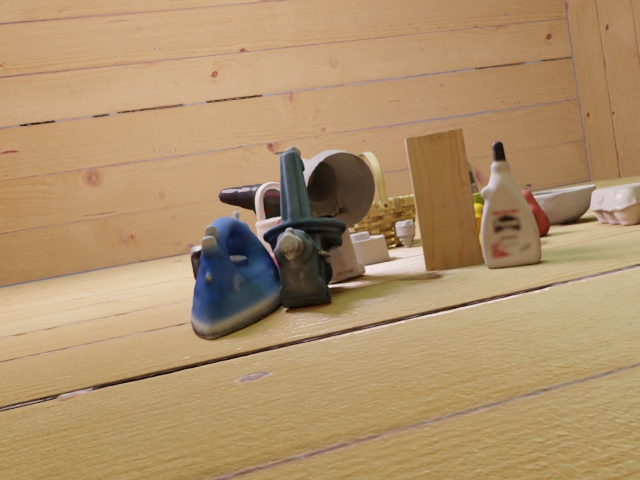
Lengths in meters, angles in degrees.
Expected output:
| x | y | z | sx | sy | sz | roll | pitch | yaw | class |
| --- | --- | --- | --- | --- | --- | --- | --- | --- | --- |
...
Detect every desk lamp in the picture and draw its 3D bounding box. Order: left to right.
| x | y | z | sx | sy | sz | roll | pitch | yaw | class |
| --- | --- | --- | --- | --- | --- | --- | --- | --- | --- |
| 0.006 | -0.036 | 0.944 | 0.118 | 0.213 | 0.202 | -11 | 4 | -23 | desk lamp |

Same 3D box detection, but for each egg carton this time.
| x | y | z | sx | sy | sz | roll | pitch | yaw | class |
| --- | --- | --- | --- | --- | --- | --- | --- | --- | --- |
| 0.574 | -0.068 | 1.068 | 0.107 | 0.069 | 0.150 | -10 | 3 | 4 | egg carton |

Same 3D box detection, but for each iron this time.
| x | y | z | sx | sy | sz | roll | pitch | yaw | class |
| --- | --- | --- | --- | --- | --- | --- | --- | --- | --- |
| -0.122 | 0.033 | 0.759 | 0.118 | 0.141 | 0.258 | -10 | 3 | 3 | iron |

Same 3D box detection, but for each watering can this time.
| x | y | z | sx | sy | sz | roll | pitch | yaw | class |
| --- | --- | --- | --- | --- | --- | --- | --- | --- | --- |
| -0.078 | -0.027 | 1.199 | 0.172 | 0.194 | 0.101 | -8 | 4 | 32 | watering can |

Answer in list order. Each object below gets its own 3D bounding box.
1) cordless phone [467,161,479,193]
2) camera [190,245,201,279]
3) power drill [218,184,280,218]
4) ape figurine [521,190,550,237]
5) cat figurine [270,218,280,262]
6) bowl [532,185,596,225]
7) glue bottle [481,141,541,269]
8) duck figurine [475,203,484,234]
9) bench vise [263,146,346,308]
| x | y | z | sx | sy | sz | roll | pitch | yaw | class |
| --- | --- | --- | --- | --- | --- | --- | --- | --- | --- |
| 0.425 | -0.129 | 1.549 | 0.093 | 0.185 | 0.148 | -7 | 5 | 41 | cordless phone |
| -0.244 | 0.038 | 1.386 | 0.143 | 0.101 | 0.136 | -10 | 3 | -7 | camera |
| -0.119 | -0.038 | 1.384 | 0.229 | 0.208 | 0.075 | -10 | 4 | 2 | power drill |
| 0.393 | -0.049 | 1.089 | 0.076 | 0.092 | 0.078 | -7 | 4 | 36 | ape figurine |
| -0.080 | 0.020 | 1.067 | 0.128 | 0.118 | 0.067 | -11 | 4 | -21 | cat figurine |
| 0.519 | -0.072 | 1.255 | 0.167 | 0.075 | 0.167 | -10 | 3 | 1 | bowl |
| 0.255 | -0.050 | 0.791 | 0.078 | 0.173 | 0.037 | -9 | 4 | 19 | glue bottle |
| 0.277 | -0.022 | 1.007 | 0.077 | 0.086 | 0.105 | -9 | 4 | 16 | duck figurine |
| -0.018 | -0.027 | 0.792 | 0.121 | 0.220 | 0.207 | -10 | 3 | -11 | bench vise |
